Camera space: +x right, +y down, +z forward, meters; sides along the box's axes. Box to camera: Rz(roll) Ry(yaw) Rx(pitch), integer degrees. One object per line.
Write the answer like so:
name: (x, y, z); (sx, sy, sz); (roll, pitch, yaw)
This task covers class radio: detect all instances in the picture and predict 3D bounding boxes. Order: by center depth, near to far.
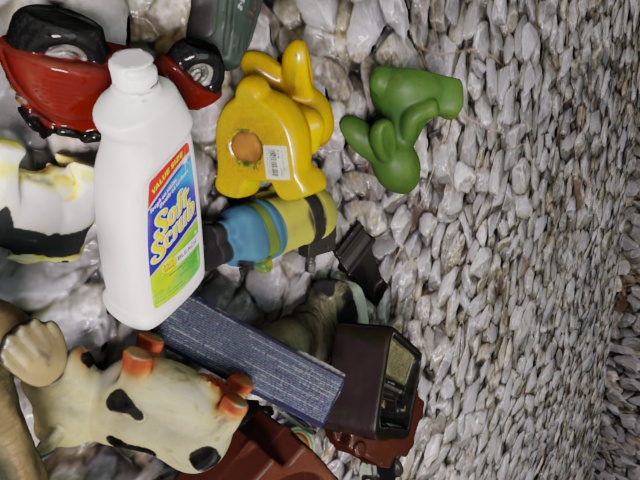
radio: (0.077, 0.193, 0.715); (0.229, 0.073, 0.131); (44, 55, -61)

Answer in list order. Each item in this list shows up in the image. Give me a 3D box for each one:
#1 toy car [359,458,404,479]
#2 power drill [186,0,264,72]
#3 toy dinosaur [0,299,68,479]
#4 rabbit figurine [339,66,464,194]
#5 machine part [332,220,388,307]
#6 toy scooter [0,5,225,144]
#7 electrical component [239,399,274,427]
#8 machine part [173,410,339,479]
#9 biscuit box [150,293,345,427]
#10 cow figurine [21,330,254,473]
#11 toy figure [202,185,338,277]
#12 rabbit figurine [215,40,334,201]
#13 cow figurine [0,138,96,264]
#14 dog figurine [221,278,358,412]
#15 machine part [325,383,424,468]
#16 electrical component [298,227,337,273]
toy car: (0.104, 0.366, 0.950); (0.073, 0.056, 0.201); (-21, 115, -38)
power drill: (-0.125, -0.282, 0.483); (0.207, 0.086, 0.231); (-6, 108, -56)
toy dinosaur: (-0.250, 0.059, 0.333); (0.105, 0.199, 0.470); (-35, 125, -39)
rabbit figurine: (0.115, -0.150, 0.759); (0.159, 0.121, 0.170); (0, 98, -43)
machine part: (0.066, 0.040, 0.824); (0.084, 0.039, 0.138); (-55, 135, -31)
toy scooter: (-0.177, -0.116, 0.464); (0.184, 0.075, 0.135); (-1, 128, -37)
electrical component: (-0.114, 0.216, 0.645); (0.102, 0.078, 0.045); (30, 54, -55)
machine part: (-0.081, 0.302, 0.576); (0.201, 0.087, 0.200); (-49, 137, -21)
biscuit box: (-0.078, 0.124, 0.572); (0.203, 0.059, 0.063); (30, 73, -6)
cow figurine: (-0.174, 0.154, 0.493); (0.195, 0.085, 0.127); (25, 94, -9)
toy figure: (-0.056, -0.013, 0.624); (0.180, 0.089, 0.082); (-22, 124, -47)
rabbit figurine: (-0.043, -0.135, 0.610); (0.173, 0.122, 0.162); (-36, 118, -55)
cow figurine: (-0.254, -0.032, 0.408); (0.167, 0.068, 0.098); (9, 99, -51)
dog figurine: (-0.034, 0.115, 0.694); (0.172, 0.121, 0.190); (53, 49, -52)
machine part: (0.091, 0.271, 0.861); (0.179, 0.056, 0.179); (5, 80, -35)
electrical component: (-0.002, -0.002, 0.743); (0.063, 0.021, 0.094); (-13, 110, -48)
